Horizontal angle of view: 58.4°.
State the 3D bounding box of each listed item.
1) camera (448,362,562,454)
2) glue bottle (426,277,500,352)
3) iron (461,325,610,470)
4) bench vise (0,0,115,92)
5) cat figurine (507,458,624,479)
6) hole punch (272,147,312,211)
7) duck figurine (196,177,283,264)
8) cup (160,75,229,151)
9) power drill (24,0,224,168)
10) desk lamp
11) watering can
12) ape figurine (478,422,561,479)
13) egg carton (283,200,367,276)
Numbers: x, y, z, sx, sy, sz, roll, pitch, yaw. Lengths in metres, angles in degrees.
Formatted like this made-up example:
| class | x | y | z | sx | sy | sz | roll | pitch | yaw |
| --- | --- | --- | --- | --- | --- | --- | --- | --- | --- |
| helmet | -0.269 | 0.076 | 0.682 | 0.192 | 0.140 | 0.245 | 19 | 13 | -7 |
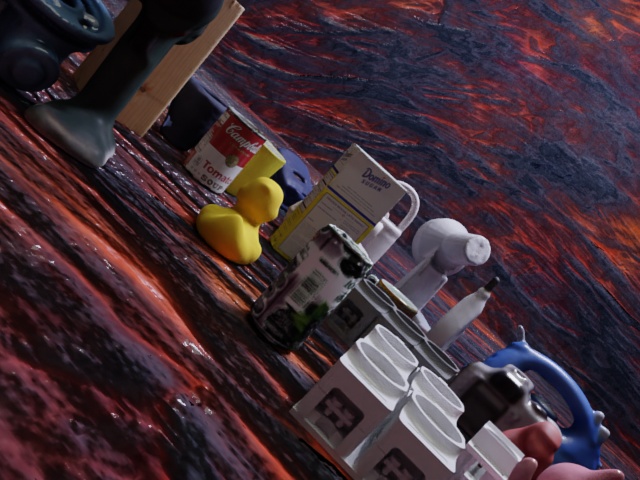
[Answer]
| class | x | y | z | sx | sy | sz | roll | pitch | yaw |
| --- | --- | --- | --- | --- | --- | --- | --- | --- | --- |
| camera | 0.247 | 0.224 | 0.752 | 0.143 | 0.100 | 0.137 | 46 | 9 | 25 |
| glue bottle | 0.233 | 0.126 | 0.941 | 0.037 | 0.173 | 0.078 | 45 | 8 | 23 |
| iron | 0.343 | 0.260 | 0.868 | 0.257 | 0.141 | 0.119 | 45 | 8 | 22 |
| bench vise | -0.255 | -0.270 | 0.544 | 0.207 | 0.219 | 0.122 | 45 | 8 | 22 |
| cat figurine | 0.176 | 0.206 | 0.442 | 0.128 | 0.117 | 0.067 | 38 | 9 | -27 |
| hole punch | -0.055 | -0.110 | 1.114 | 0.109 | 0.091 | 0.100 | 32 | 12 | -51 |
| duck figurine | -0.075 | -0.028 | 0.597 | 0.077 | 0.086 | 0.104 | 42 | 8 | -2 |
| cup | -0.196 | -0.185 | 0.825 | 0.118 | 0.095 | 0.091 | 40 | 8 | -11 |
| power drill | -0.159 | -0.169 | 0.506 | 0.076 | 0.208 | 0.229 | 39 | 8 | -20 |
| desk lamp | 0.230 | 0.062 | 1.120 | 0.118 | 0.213 | 0.203 | 40 | 8 | -13 |
| watering can | 0.107 | -0.033 | 1.110 | 0.101 | 0.194 | 0.172 | 38 | 9 | -24 |
| ape figurine | 0.213 | 0.227 | 0.602 | 0.078 | 0.092 | 0.076 | 43 | 8 | 6 |
| egg carton | 0.008 | 0.003 | 0.892 | 0.151 | 0.069 | 0.107 | 40 | 8 | -17 |
